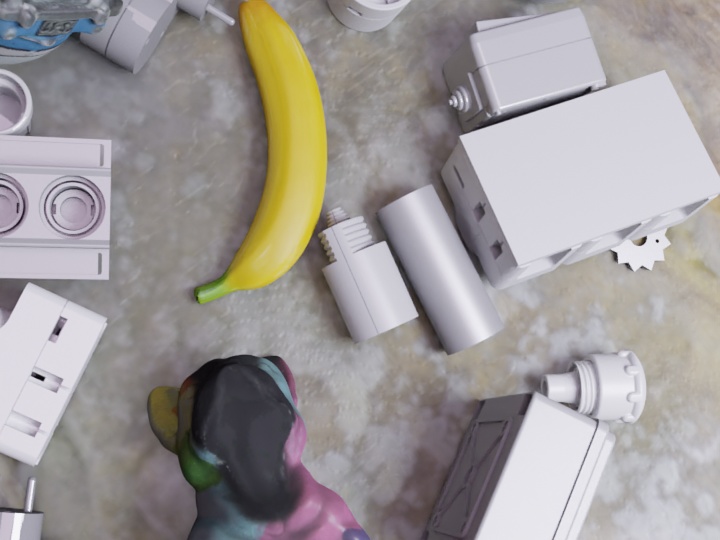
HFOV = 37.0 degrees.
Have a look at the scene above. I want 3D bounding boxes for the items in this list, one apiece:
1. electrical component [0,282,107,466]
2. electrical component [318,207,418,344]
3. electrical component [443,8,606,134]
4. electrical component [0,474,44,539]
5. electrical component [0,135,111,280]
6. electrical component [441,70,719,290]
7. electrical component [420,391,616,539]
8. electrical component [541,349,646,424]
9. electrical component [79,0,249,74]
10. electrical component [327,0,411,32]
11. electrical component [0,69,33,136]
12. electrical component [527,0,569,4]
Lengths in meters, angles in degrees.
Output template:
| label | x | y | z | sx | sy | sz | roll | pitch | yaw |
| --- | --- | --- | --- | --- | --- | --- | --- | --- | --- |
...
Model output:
| label | x | y | z | sx | sy | sz | roll | pitch | yaw |
| --- | --- | --- | --- | --- | --- | --- | --- | --- | --- |
| electrical component | -0.188 | 0.057 | 0.606 | 0.056 | 0.050 | 0.089 | 26 | 77 | -8 |
| electrical component | 0.000 | 0.000 | 0.663 | 0.043 | 0.043 | 0.081 | -23 | 88 | -15 |
| electrical component | 0.098 | -0.129 | 0.695 | 0.096 | 0.062 | 0.061 | -17 | 86 | -15 |
| electrical component | -0.196 | 0.153 | 0.594 | 0.077 | 0.043 | 0.079 | 7 | 80 | -12 |
| electrical component | -0.203 | -0.035 | 0.606 | 0.121 | 0.063 | 0.078 | 1 | 90 | -13 |
| electrical component | 0.139 | -0.056 | 0.690 | 0.150 | 0.061 | 0.089 | -19 | 77 | -15 |
| electrical component | 0.088 | 0.132 | 0.631 | 0.056 | 0.109 | 0.108 | 26 | 77 | -6 |
| electrical component | 0.148 | 0.075 | 0.688 | 0.062 | 0.048 | 0.048 | -1 | 82 | -7 |
| electrical component | -0.104 | -0.178 | 0.660 | 0.074 | 0.052 | 0.138 | 31 | 77 | -7 |
| electrical component | 0.007 | -0.184 | 0.690 | 0.055 | 0.047 | 0.055 | 2 | 81 | -13 |
| electrical component | -0.210 | -0.091 | 0.625 | 0.040 | 0.046 | 0.040 | 2 | 81 | -13 |
| electrical component | 0.127 | -0.231 | 0.718 | 0.108 | 0.060 | 0.108 | 2 | 81 | -13 |
